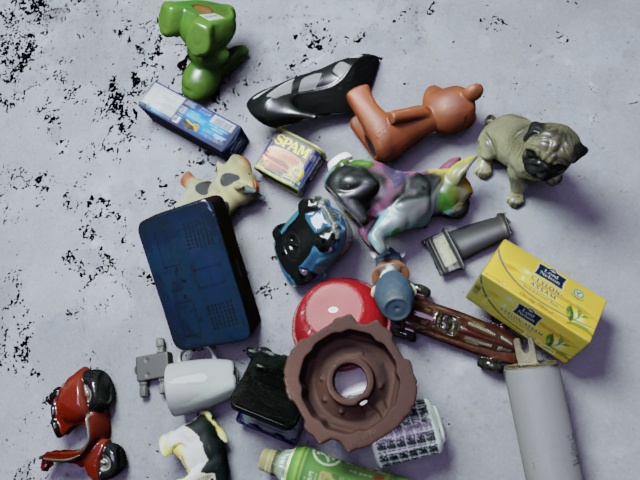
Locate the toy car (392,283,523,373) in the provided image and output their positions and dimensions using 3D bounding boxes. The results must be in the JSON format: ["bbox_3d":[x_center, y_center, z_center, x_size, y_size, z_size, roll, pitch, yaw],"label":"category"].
[{"bbox_3d":[0.207,0.135,0.826,0.202,0.053,0.089,20,77,15],"label":"toy car"}]

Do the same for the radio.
[{"bbox_3d":[-0.192,0.054,0.859,0.131,0.073,0.229,-15,97,7],"label":"radio"}]

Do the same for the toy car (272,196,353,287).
[{"bbox_3d":[-0.002,-0.003,0.865,0.103,0.161,0.109,-9,60,-40],"label":"toy car"}]

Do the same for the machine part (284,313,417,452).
[{"bbox_3d":[0.042,0.193,0.733,0.179,0.056,0.179,-3,71,9],"label":"machine part"}]

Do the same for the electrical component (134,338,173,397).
[{"bbox_3d":[-0.279,0.213,0.900,0.063,0.021,0.094,-10,74,7],"label":"electrical component"}]

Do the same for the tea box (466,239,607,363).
[{"bbox_3d":[0.316,0.087,0.791,0.170,0.068,0.098,32,50,16],"label":"tea box"}]

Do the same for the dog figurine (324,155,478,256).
[{"bbox_3d":[0.139,-0.087,0.858,0.219,0.108,0.191,-37,98,-4],"label":"dog figurine"}]

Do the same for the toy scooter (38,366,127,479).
[{"bbox_3d":[-0.397,0.305,0.870,0.135,0.075,0.184,-18,78,5],"label":"toy scooter"}]

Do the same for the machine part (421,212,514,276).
[{"bbox_3d":[0.241,0.001,0.863,0.139,0.039,0.084,-27,64,4],"label":"machine part"}]

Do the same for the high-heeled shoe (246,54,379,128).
[{"bbox_3d":[-0.010,-0.269,0.950,0.145,0.086,0.249,20,48,32],"label":"high-heeled shoe"}]

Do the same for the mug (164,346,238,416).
[{"bbox_3d":[-0.186,0.219,0.861,0.107,0.080,0.110,-9,52,-3],"label":"mug"}]

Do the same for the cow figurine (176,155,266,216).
[{"bbox_3d":[-0.183,-0.062,0.924,0.127,0.085,0.195,31,86,13],"label":"cow figurine"}]

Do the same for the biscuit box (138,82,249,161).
[{"bbox_3d":[-0.230,-0.214,0.984,0.203,0.062,0.059,30,81,15],"label":"biscuit box"}]

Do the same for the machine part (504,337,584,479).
[{"bbox_3d":[0.313,0.258,0.752,0.079,0.079,0.243,-10,80,7],"label":"machine part"}]

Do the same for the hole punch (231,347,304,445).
[{"bbox_3d":[-0.067,0.243,0.834,0.142,0.092,0.116,16,49,16],"label":"hole punch"}]

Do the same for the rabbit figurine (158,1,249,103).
[{"bbox_3d":[-0.214,-0.340,0.981,0.121,0.170,0.159,29,40,13],"label":"rabbit figurine"}]

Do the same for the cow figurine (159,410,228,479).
[{"bbox_3d":[-0.171,0.354,0.824,0.098,0.068,0.167,-29,74,-5],"label":"cow figurine"}]

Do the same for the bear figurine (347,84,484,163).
[{"bbox_3d":[0.159,-0.214,0.892,0.196,0.120,0.132,-30,69,-1],"label":"bear figurine"}]

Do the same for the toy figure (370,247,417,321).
[{"bbox_3d":[0.109,0.063,0.831,0.064,0.154,0.057,23,116,-11],"label":"toy figure"}]

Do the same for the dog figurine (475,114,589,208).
[{"bbox_3d":[0.310,-0.154,0.812,0.121,0.190,0.172,-41,71,-3],"label":"dog figurine"}]
